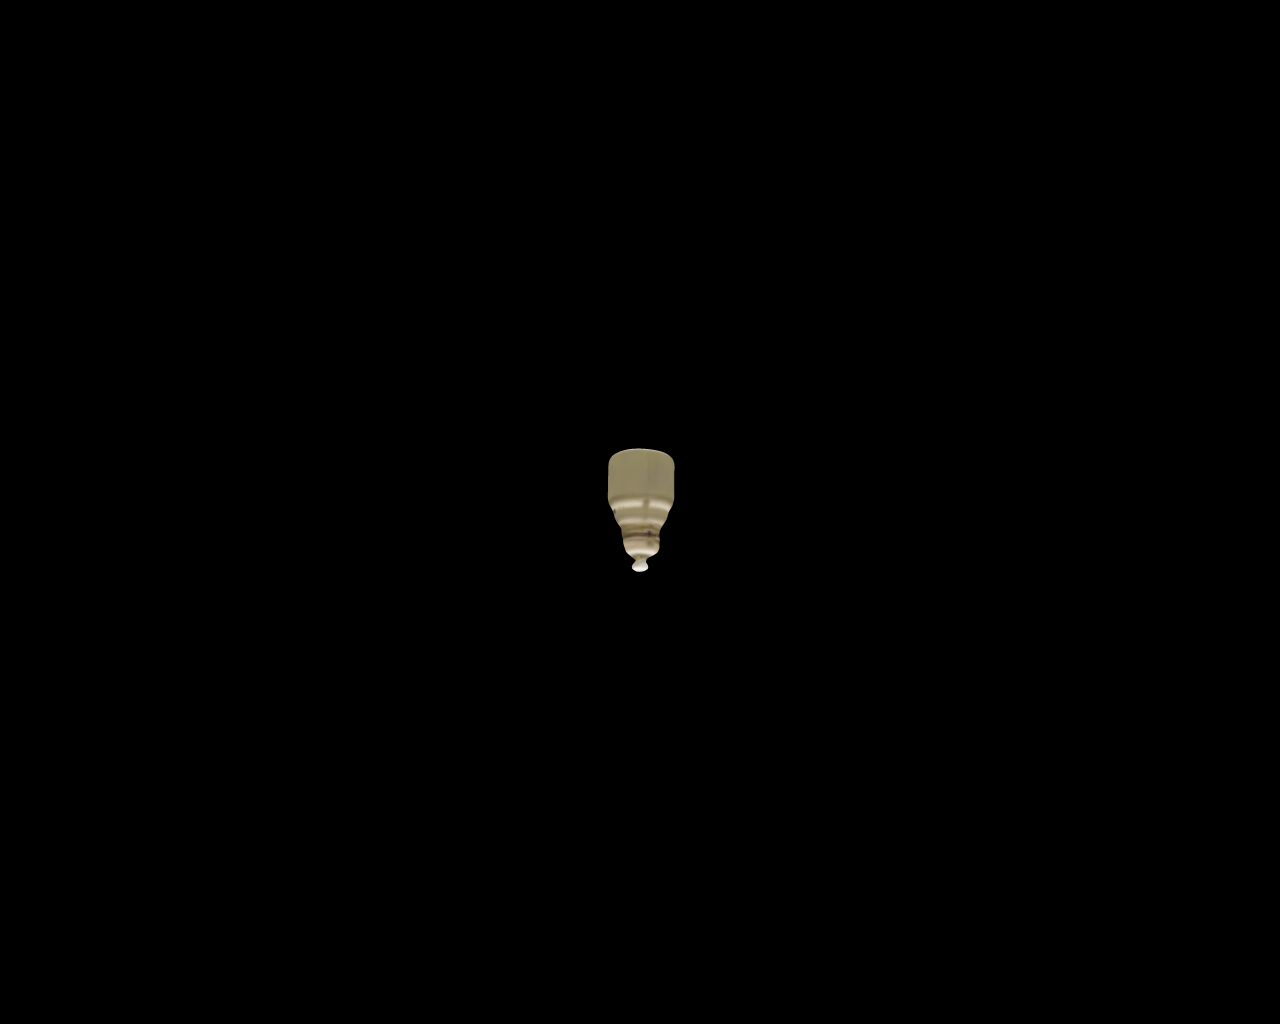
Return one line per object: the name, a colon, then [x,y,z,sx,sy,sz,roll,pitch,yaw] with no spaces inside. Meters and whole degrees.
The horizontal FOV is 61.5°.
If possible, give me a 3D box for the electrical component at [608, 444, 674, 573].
electrical component: [0.001,-0.003,0.650,0.040,0.078,0.040,0,-13,0]
